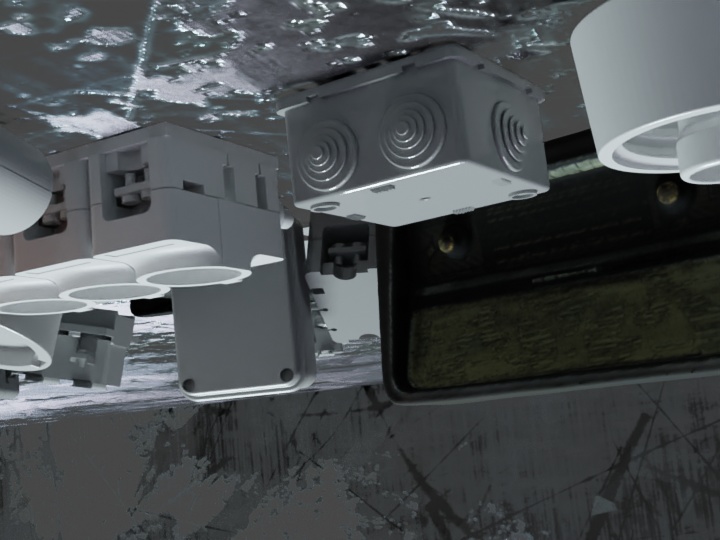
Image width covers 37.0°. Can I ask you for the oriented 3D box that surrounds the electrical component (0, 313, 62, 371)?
[{"bbox_3d":[-0.231,0.013,0.651,0.108,0.060,0.108,11,157,5],"label":"electrical component"}]

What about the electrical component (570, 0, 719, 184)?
[{"bbox_3d":[0.137,-0.066,0.402,0.108,0.060,0.108,-5,171,-1],"label":"electrical component"}]

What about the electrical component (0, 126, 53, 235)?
[{"bbox_3d":[-0.160,-0.042,0.430,0.043,0.043,0.081,-6,171,7],"label":"electrical component"}]

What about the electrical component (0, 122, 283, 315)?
[{"bbox_3d":[-0.125,-0.019,0.539,0.150,0.061,0.089,-10,170,29],"label":"electrical component"}]

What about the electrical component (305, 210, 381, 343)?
[{"bbox_3d":[0.000,0.000,0.681,0.050,0.055,0.089,-3,148,11],"label":"electrical component"}]

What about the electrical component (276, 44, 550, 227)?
[{"bbox_3d":[0.026,-0.052,0.463,0.100,0.048,0.100,-12,170,32],"label":"electrical component"}]

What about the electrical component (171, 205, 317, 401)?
[{"bbox_3d":[-0.072,0.020,0.655,0.078,0.113,0.057,-7,174,7],"label":"electrical component"}]

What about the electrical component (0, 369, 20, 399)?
[{"bbox_3d":[-0.286,0.050,0.787,0.050,0.089,0.055,-6,171,5],"label":"electrical component"}]

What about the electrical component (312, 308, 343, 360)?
[{"bbox_3d":[-0.043,0.053,1.031,0.042,0.063,0.081,-2,170,-25],"label":"electrical component"}]

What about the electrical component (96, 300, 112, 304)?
[{"bbox_3d":[-0.154,-0.008,0.663,0.044,0.044,0.065,0,165,-32],"label":"electrical component"}]

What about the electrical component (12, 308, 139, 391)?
[{"bbox_3d":[-0.251,0.059,0.866,0.121,0.063,0.078,6,172,8],"label":"electrical component"}]

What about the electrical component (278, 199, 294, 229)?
[{"bbox_3d":[-0.058,-0.031,0.592,0.035,0.035,0.061,-11,172,30],"label":"electrical component"}]
